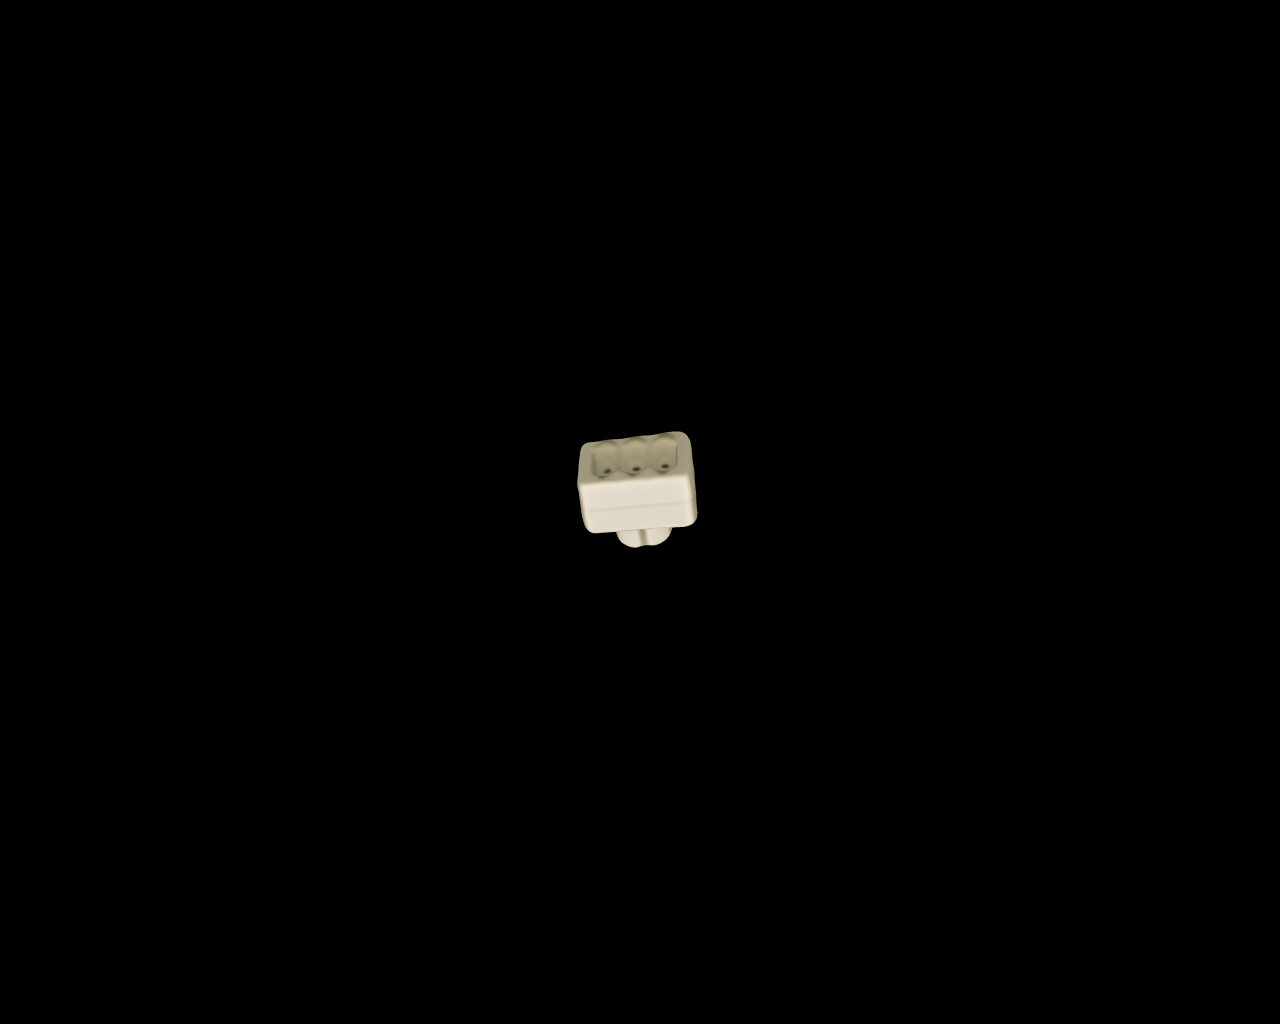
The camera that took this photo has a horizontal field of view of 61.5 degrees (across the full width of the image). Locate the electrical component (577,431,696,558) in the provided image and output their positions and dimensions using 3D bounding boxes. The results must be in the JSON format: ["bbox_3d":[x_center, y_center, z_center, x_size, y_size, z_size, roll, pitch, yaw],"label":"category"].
[{"bbox_3d":[0.001,-0.003,0.650,0.066,0.076,0.047,-5,37,4],"label":"electrical component"}]
